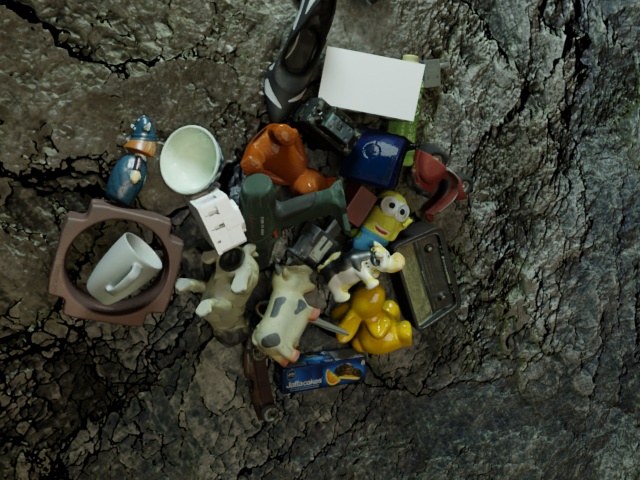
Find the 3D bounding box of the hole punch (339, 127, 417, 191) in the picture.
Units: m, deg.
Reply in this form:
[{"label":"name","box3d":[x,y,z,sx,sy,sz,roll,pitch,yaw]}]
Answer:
[{"label":"hole punch","box3d":[0.107,-0.162,1.071,0.092,0.142,0.115,-18,122,-67]}]

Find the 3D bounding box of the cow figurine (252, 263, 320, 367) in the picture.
[{"label":"cow figurine","box3d":[-0.069,0.132,1.050,0.127,0.085,0.195,34,62,-14]}]

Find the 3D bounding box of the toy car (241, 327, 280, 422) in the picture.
[{"label":"toy car","box3d":[-0.128,0.277,1.098,0.053,0.089,0.202,-14,107,-16]}]

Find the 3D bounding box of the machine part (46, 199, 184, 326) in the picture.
[{"label":"machine part","box3d":[-0.356,0.039,0.941,0.201,0.087,0.201,14,98,-26]}]

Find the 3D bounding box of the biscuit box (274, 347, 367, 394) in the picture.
[{"label":"biscuit box","box3d":[0.001,0.283,1.174,0.203,0.059,0.062,-3,104,-24]}]

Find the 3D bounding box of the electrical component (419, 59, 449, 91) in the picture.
[{"label":"electrical component","box3d":[0.236,-0.352,1.150,0.094,0.021,0.063,-14,108,-22]}]

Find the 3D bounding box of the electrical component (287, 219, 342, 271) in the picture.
[{"label":"electrical component","box3d":[-0.002,-0.003,1.100,0.074,0.048,0.119,35,87,-47]}]

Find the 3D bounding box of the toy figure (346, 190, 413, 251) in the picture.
[{"label":"toy figure","box3d":[0.117,-0.023,1.144,0.082,0.089,0.180,26,100,-39]}]

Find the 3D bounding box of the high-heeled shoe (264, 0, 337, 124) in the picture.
[{"label":"high-heeled shoe","box3d":[-0.030,-0.326,0.967,0.086,0.145,0.248,11,96,-26]}]

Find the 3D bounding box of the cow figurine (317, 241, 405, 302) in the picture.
[{"label":"cow figurine","box3d":[0.083,0.050,1.086,0.167,0.068,0.098,-27,107,10]}]

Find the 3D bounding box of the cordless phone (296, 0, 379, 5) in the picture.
[{"label":"cordless phone","box3d":[0.042,-0.489,1.009,0.184,0.089,0.146,-41,116,2]}]

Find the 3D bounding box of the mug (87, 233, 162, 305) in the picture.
[{"label":"mug","box3d":[-0.318,0.058,0.861,0.107,0.110,0.080,-42,123,5]}]

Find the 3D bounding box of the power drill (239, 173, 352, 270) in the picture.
[{"label":"power drill","box3d":[-0.048,-0.035,1.004,0.207,0.086,0.231,-5,139,5]}]

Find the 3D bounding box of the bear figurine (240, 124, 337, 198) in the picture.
[{"label":"bear figurine","box3d":[-0.051,-0.123,1.020,0.120,0.132,0.195,-40,111,6]}]

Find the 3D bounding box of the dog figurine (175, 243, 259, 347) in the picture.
[{"label":"dog figurine","box3d":[-0.159,0.107,1.024,0.172,0.121,0.190,-34,145,-4]}]

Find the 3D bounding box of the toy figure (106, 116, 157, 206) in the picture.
[{"label":"toy figure","box3d":[-0.320,-0.137,0.925,0.064,0.057,0.154,18,80,15]}]

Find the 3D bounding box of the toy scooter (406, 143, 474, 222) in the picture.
[{"label":"toy scooter","box3d":[0.251,-0.118,1.186,0.183,0.075,0.135,34,92,-30]}]

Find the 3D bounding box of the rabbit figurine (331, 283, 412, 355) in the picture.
[{"label":"rabbit figurine","box3d":[0.105,0.159,1.162,0.162,0.122,0.173,-15,130,2]}]

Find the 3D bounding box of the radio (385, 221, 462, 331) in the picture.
[{"label":"radio","box3d":[0.232,0.078,1.216,0.131,0.073,0.229,-26,115,-13]}]

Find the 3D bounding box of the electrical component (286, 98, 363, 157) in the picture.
[{"label":"electrical component","box3d":[0.011,-0.214,1.019,0.115,0.134,0.058,33,87,-25]}]
